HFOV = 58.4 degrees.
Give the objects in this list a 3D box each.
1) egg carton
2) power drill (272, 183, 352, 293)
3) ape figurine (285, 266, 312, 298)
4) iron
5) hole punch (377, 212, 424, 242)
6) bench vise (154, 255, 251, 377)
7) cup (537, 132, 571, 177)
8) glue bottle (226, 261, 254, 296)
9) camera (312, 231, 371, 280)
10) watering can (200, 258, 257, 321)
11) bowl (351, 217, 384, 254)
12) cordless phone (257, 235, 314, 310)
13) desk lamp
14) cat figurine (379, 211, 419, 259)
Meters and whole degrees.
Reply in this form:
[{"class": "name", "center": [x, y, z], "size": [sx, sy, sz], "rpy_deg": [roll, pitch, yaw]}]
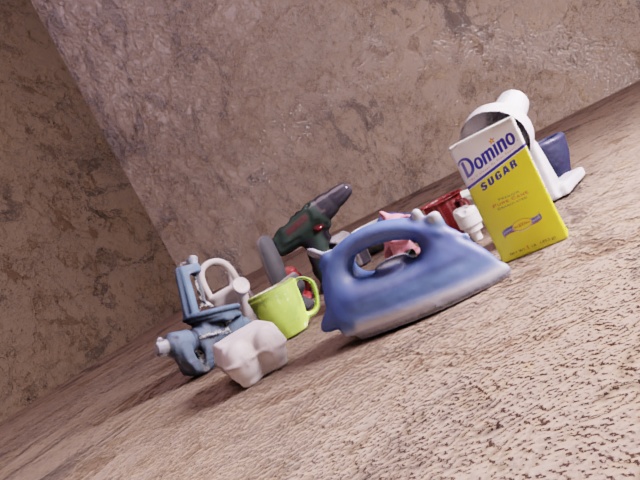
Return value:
[{"class": "egg carton", "center": [-0.109, 0.176, 0.898], "size": [0.107, 0.069, 0.150], "rpy_deg": [-29, 4, -20]}, {"class": "power drill", "center": [0.012, 0.005, 1.335], "size": [0.229, 0.208, 0.076], "rpy_deg": [-27, 4, 8]}, {"class": "ape figurine", "center": [-0.060, 0.106, 1.382], "size": [0.076, 0.092, 0.078], "rpy_deg": [-25, 5, 41]}, {"class": "iron", "center": [0.105, 0.031, 0.769], "size": [0.257, 0.141, 0.119], "rpy_deg": [-26, 4, 25]}, {"class": "hole punch", "center": [0.208, -0.038, 1.422], "size": [0.101, 0.091, 0.109], "rpy_deg": [-26, 4, 32]}, {"class": "bench vise", "center": [-0.247, 0.147, 1.155], "size": [0.121, 0.220, 0.208], "rpy_deg": [-26, 4, 27]}, {"class": "cup", "center": [0.460, -0.156, 1.157], "size": [0.091, 0.095, 0.118], "rpy_deg": [-28, 3, 3]}, {"class": "glue bottle", "center": [-0.203, 0.130, 1.462], "size": [0.037, 0.173, 0.078], "rpy_deg": [-27, 4, 10]}, {"class": "camera", "center": [0.033, 0.047, 1.461], "size": [0.137, 0.101, 0.143], "rpy_deg": [-30, 4, -37]}, {"class": "watering can", "center": [-0.205, 0.129, 1.316], "size": [0.172, 0.194, 0.101], "rpy_deg": [-25, 4, 33]}, {"class": "bowl", "center": [0.148, -0.008, 1.588], "size": [0.167, 0.075, 0.167], "rpy_deg": [-28, 3, 2]}, {"class": "cordless phone", "center": [-0.103, 0.087, 1.210], "size": [0.094, 0.185, 0.148], "rpy_deg": [-27, 4, 19]}, {"class": "desk lamp", "center": [0.360, -0.162, 1.033], "size": [0.117, 0.213, 0.204], "rpy_deg": [-24, 5, 43]}, {"class": "cat figurine", "center": [0.158, -0.012, 1.196], "size": [0.067, 0.118, 0.127], "rpy_deg": [-29, 4, -15]}]
